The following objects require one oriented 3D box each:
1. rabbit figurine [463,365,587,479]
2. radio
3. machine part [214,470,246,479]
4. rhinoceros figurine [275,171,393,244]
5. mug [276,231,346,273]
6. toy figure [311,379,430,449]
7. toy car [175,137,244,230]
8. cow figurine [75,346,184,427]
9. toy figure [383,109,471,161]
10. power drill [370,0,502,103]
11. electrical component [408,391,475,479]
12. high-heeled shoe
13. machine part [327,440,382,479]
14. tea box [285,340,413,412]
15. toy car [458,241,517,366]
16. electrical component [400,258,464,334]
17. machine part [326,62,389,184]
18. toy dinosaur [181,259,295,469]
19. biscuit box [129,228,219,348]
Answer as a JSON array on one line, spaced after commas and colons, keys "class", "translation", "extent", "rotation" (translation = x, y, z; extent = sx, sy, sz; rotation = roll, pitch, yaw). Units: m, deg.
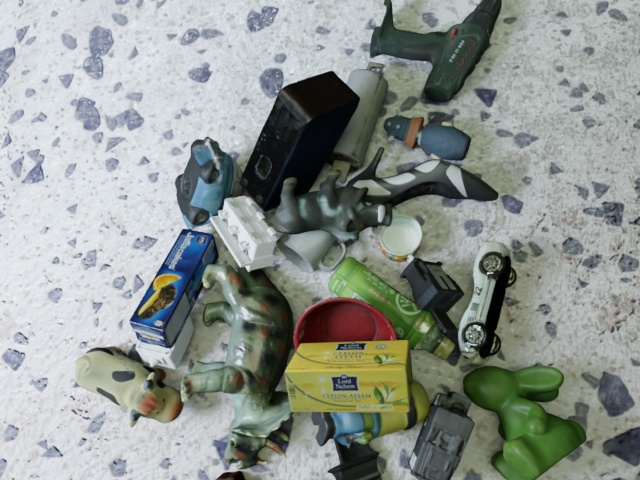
[{"class": "rabbit figurine", "translation": [0.297, 0.251, 0.800], "extent": [0.159, 0.121, 0.170], "rotation": [-34, 59, -7]}, {"class": "radio", "translation": [-0.039, -0.153, 0.871], "extent": [0.073, 0.229, 0.131], "rotation": [47, 47, 14]}, {"class": "machine part", "translation": [-0.145, 0.450, 0.823], "extent": [0.179, 0.056, 0.179], "rotation": [-1, 76, 5]}, {"class": "rhinoceros figurine", "translation": [0.022, -0.047, 0.862], "extent": [0.190, 0.073, 0.112], "rotation": [-2, 61, -10]}, {"class": "mug", "translation": [-0.002, -0.003, 0.915], "extent": [0.110, 0.080, 0.107], "rotation": [31, 73, 21]}, {"class": "toy figure", "translation": [0.081, 0.260, 0.806], "extent": [0.180, 0.089, 0.082], "rotation": [-2, 73, -26]}, {"class": "toy car", "translation": [-0.186, -0.099, 0.944], "extent": [0.161, 0.103, 0.109], "rotation": [-59, 46, 33]}, {"class": "cow figurine", "translation": [-0.305, 0.232, 0.861], "extent": [0.195, 0.127, 0.085], "rotation": [21, 82, 14]}, {"class": "toy figure", "translation": [0.187, -0.183, 0.954], "extent": [0.155, 0.057, 0.064], "rotation": [22, 73, 16]}, {"class": "power drill", "translation": [0.207, -0.379, 0.999], "extent": [0.207, 0.086, 0.232], "rotation": [21, 81, 3]}, {"class": "electrical component", "translation": [0.182, 0.291, 0.798], "extent": [0.058, 0.115, 0.134], "rotation": [23, 81, 9]}, {"class": "high-heeled shoe", "translation": [0.165, -0.066, 0.918], "extent": [0.249, 0.086, 0.145], "rotation": [21, 87, 11]}, {"class": "machine part", "translation": [0.044, 0.316, 0.839], "extent": [0.084, 0.039, 0.139], "rotation": [-10, 69, -17]}, {"class": "tea box", "translation": [0.045, 0.193, 0.770], "extent": [0.170, 0.098, 0.068], "rotation": [-5, 103, 12]}, {"class": "toy car", "translation": [0.265, 0.101, 0.858], "extent": [0.056, 0.073, 0.201], "rotation": [8, 74, 40]}, {"class": "electrical component", "translation": [0.186, 0.087, 0.851], "extent": [0.047, 0.075, 0.119], "rotation": [-55, 42, 29]}, {"class": "machine part", "translation": [0.063, -0.215, 0.965], "extent": [0.079, 0.079, 0.243], "rotation": [16, 78, 10]}, {"class": "toy dinosaur", "translation": [-0.107, 0.159, 0.870], "extent": [0.192, 0.131, 0.405], "rotation": [9, 71, -5]}, {"class": "biscuit box", "translation": [-0.236, 0.074, 0.890], "extent": [0.063, 0.059, 0.203], "rotation": [11, 50, 10]}]
